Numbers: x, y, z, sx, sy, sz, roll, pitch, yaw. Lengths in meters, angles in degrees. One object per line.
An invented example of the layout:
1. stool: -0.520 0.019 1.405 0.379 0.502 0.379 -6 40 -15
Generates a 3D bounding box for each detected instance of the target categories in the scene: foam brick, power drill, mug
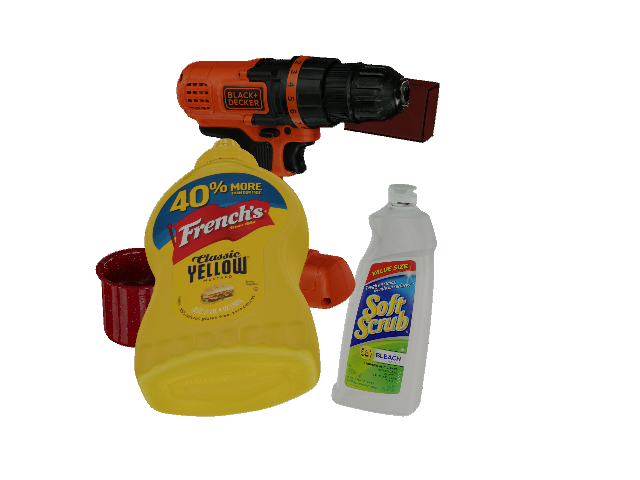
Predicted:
1. foam brick: 0.066 -0.125 0.996 0.078 0.051 0.053 11 17 15
2. power drill: -0.017 -0.046 0.804 0.185 0.188 0.057 6 20 28
3. mug: -0.208 0.060 1.185 0.093 0.081 0.117 -22 36 -40

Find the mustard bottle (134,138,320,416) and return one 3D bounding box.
1. mustard bottle: -0.054 0.008 0.619 0.096 0.191 0.058 -10 -45 5

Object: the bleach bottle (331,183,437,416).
1. bleach bottle: 0.072 0.062 1.175 0.103 0.251 0.068 9 15 18
